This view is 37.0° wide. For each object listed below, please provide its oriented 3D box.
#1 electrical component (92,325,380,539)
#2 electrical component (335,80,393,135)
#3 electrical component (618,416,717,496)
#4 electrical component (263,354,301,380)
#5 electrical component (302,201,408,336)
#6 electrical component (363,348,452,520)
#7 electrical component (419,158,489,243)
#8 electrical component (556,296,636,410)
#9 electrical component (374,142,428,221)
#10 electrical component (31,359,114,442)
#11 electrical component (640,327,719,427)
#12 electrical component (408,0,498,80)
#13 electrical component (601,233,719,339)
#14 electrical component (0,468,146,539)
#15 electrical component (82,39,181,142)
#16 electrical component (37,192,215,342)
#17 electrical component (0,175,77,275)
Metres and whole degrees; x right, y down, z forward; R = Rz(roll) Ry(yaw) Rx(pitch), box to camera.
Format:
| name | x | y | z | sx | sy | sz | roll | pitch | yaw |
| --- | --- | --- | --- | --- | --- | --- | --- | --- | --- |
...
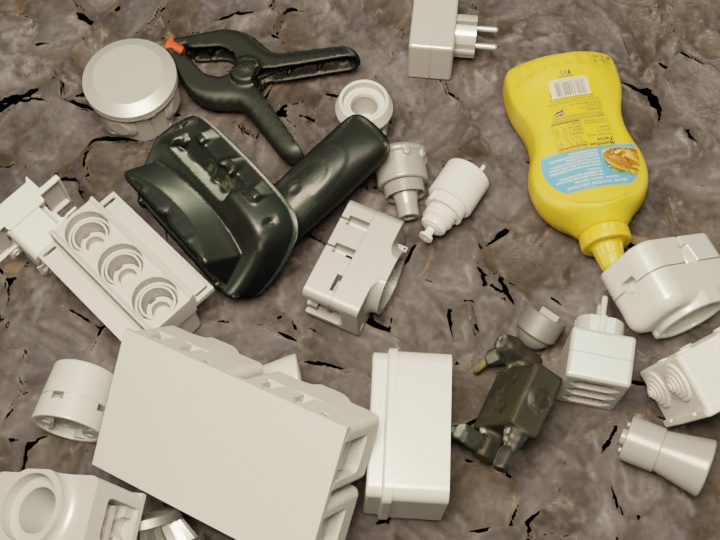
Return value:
| name | x | y | z | sx | sy | sz | roll | pitch | yaw |
| --- | --- | --- | --- | --- | --- | --- | --- | --- | --- |
| electrical component | -0.088 | 0.119 | 0.761 | 0.186 | 0.060 | 0.105 | 21 | 101 | 24 |
| electrical component | 0.004 | -0.129 | 0.912 | 0.048 | 0.055 | 0.066 | 8 | 66 | 5 |
| electrical component | 0.225 | 0.135 | 0.796 | 0.065 | 0.044 | 0.044 | 20 | 68 | 15 |
| electrical component | -0.073 | 0.090 | 0.822 | 0.055 | 0.045 | 0.045 | -9 | 66 | -2 |
| electrical component | 0.000 | 0.000 | 0.857 | 0.056 | 0.050 | 0.089 | 23 | 68 | 11 |
| electrical component | 0.034 | 0.121 | 0.787 | 0.057 | 0.078 | 0.113 | 3 | 66 | 0 |
| electrical component | 0.074 | -0.056 | 0.886 | 0.040 | 0.040 | 0.078 | 30 | 70 | 14 |
| electrical component | 0.180 | 0.058 | 0.818 | 0.047 | 0.065 | 0.076 | 11 | 68 | 6 |
| electrical component | 0.036 | -0.072 | 0.893 | 0.048 | 0.048 | 0.062 | -8 | 74 | -2 |
| electrical component | -0.215 | 0.099 | 0.817 | 0.055 | 0.055 | 0.047 | 10 | 63 | 6 |
| electrical component | 0.265 | 0.071 | 0.793 | 0.100 | 0.099 | 0.048 | -26 | 80 | -10 |
| electrical component | 0.083 | -0.207 | 0.951 | 0.077 | 0.047 | 0.065 | 5 | 66 | 3 |
| electrical component | 0.240 | 0.013 | 0.826 | 0.095 | 0.053 | 0.059 | -7 | 61 | -38 |
| electrical component | -0.250 | 0.194 | 0.732 | 0.186 | 0.060 | 0.105 | -4 | 63 | 27 |
| electrical component | -0.196 | -0.155 | 0.932 | 0.080 | 0.051 | 0.080 | -1 | 66 | 1 |
| electrical component | -0.183 | 0.007 | 0.852 | 0.121 | 0.063 | 0.079 | 42 | 73 | 18 |
| electrical component | -0.266 | -0.034 | 0.885 | 0.064 | 0.042 | 0.081 | 41 | 73 | 16 |
